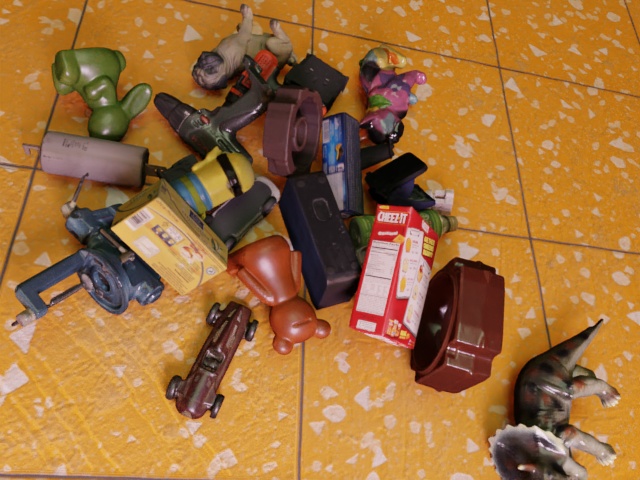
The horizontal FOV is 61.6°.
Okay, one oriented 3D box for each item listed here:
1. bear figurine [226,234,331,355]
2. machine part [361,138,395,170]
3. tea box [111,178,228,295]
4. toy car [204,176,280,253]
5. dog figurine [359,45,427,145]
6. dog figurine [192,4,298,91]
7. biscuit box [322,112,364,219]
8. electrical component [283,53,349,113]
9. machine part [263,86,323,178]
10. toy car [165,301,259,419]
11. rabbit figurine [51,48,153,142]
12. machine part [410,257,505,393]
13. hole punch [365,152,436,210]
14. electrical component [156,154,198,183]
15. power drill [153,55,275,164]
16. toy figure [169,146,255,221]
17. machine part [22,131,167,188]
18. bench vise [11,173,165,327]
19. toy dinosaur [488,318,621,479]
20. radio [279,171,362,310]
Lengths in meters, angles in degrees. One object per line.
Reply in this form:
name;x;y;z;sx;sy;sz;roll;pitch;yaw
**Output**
bear figurine;-0.071;0.092;0.926;0.120;0.132;0.195;-24;90;-24
machine part;0.088;-0.168;1.106;0.139;0.039;0.084;-19;61;8
tea box;-0.237;-0.002;0.867;0.098;0.169;0.068;-29;34;11
toy car;-0.154;-0.043;0.989;0.073;0.056;0.202;43;62;0
dog figurine;0.124;-0.303;1.170;0.191;0.108;0.219;40;63;5
dog figurine;-0.158;-0.369;1.139;0.172;0.121;0.190;27;74;3
biscuit box;0.043;-0.145;1.054;0.062;0.059;0.202;15;70;-52
electrical component;-0.016;-0.331;1.171;0.115;0.058;0.134;31;60;3
machine part;-0.049;-0.197;0.987;0.056;0.179;0.179;11;59;17
toy car;-0.169;0.188;0.870;0.089;0.053;0.202;25;61;1
rabbit figurine;-0.404;-0.260;1.005;0.159;0.121;0.170;-20;100;-38
machine part;0.228;0.145;0.916;0.087;0.201;0.201;15;61;-6
hole punch;0.160;-0.102;1.073;0.116;0.092;0.142;-26;30;1
electrical component;-0.238;-0.118;0.990;0.119;0.074;0.048;-32;76;-23
power drill;-0.184;-0.252;1.021;0.207;0.086;0.232;-41;87;8
toy figure;-0.196;-0.086;0.927;0.180;0.082;0.089;-33;58;-23
machine part;-0.397;-0.143;0.956;0.243;0.079;0.079;10;62;-11
bench vise;-0.372;0.041;0.839;0.223;0.129;0.240;52;46;-3
toy dinosaur;0.409;0.289;0.950;0.192;0.131;0.405;23;54;-4
radio;-0.002;-0.003;0.966;0.073;0.131;0.229;-14;69;-19
